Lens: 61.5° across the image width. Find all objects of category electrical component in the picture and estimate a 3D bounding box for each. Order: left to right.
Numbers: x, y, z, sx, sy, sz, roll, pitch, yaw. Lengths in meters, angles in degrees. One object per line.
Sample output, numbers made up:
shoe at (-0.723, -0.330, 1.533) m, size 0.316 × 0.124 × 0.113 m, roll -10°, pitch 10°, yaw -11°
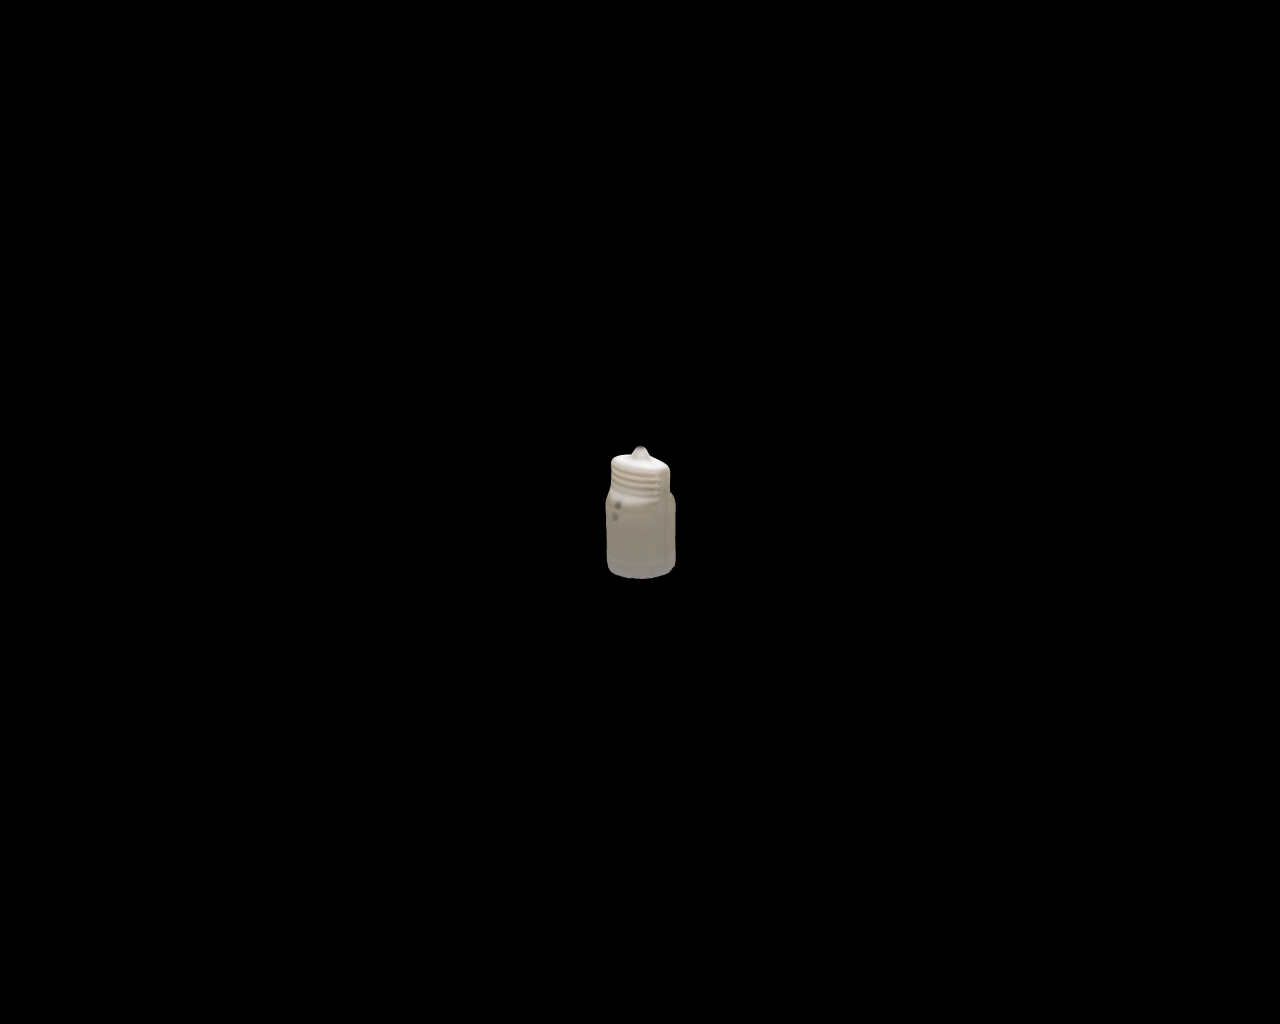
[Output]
electrical component at (0.001, -0.003, 0.650) m, size 0.043 × 0.080 × 0.043 m, roll 0°, pitch 19°, yaw 0°
